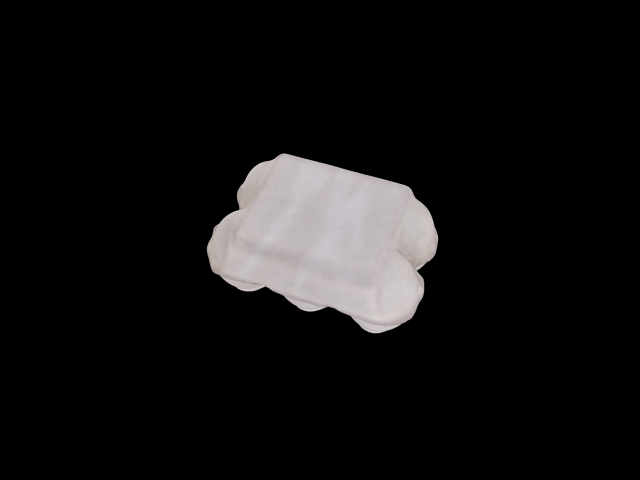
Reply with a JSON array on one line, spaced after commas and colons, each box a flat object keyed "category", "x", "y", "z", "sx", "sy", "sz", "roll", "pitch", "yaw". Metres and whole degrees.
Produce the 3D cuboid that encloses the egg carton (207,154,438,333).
[{"category": "egg carton", "x": 0.004, "y": 0.001, "z": 0.400, "sx": 0.150, "sy": 0.069, "sz": 0.107, "roll": 15, "pitch": 55, "yaw": 11}]
